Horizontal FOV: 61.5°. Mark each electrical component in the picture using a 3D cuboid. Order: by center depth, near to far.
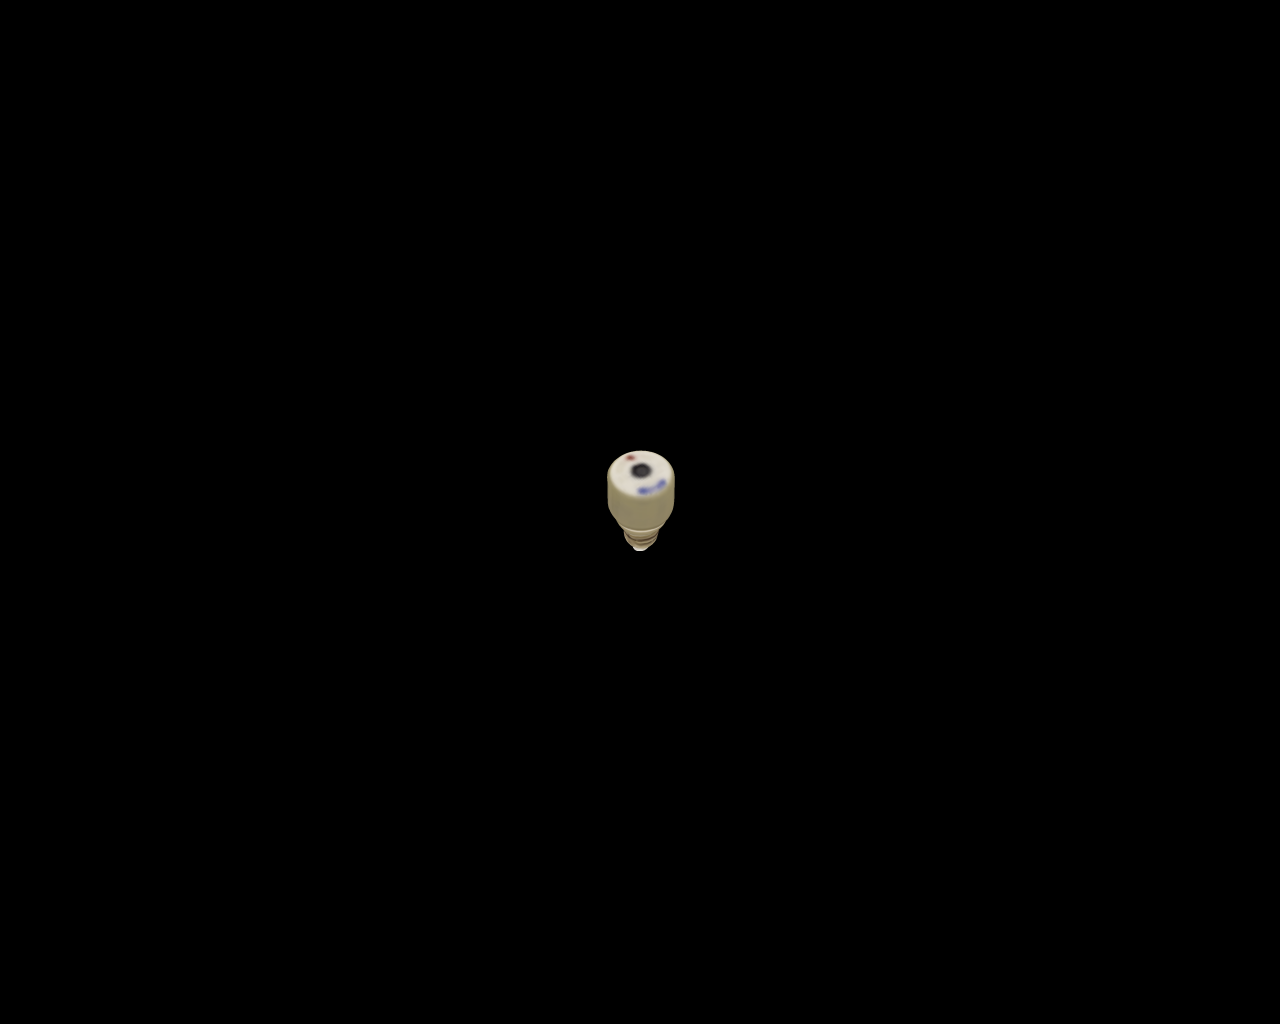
[{"bbox_3d":[0.001,-0.003,0.650,0.040,0.040,0.078,0,-40,0],"label":"electrical component"}]
